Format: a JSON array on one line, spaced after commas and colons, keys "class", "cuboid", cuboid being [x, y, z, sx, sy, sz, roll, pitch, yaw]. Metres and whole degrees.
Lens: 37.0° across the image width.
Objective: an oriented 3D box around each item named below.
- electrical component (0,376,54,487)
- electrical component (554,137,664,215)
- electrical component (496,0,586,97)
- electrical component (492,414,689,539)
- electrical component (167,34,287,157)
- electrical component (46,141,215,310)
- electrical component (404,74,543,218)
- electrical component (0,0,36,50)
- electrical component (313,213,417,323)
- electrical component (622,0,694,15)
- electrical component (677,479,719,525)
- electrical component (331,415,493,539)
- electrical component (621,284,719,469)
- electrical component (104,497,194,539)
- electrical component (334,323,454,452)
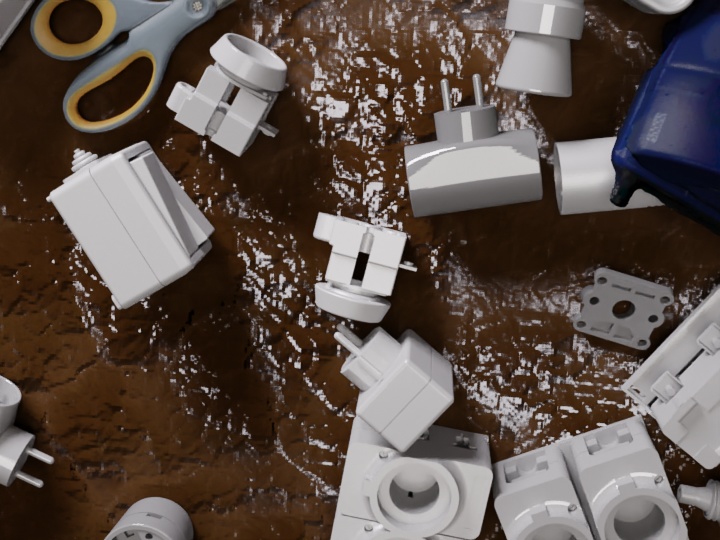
[{"class": "electrical component", "cuboid": [-0.240, 0.116, 0.705, 0.079, 0.043, 0.077, 26, 104, -3]}, {"class": "electrical component", "cuboid": [0.158, -0.058, 0.635, 0.081, 0.043, 0.043, -5, 103, 5]}, {"class": "electrical component", "cuboid": [0.105, -0.130, 0.620, 0.045, 0.045, 0.055, 8, 104, 2]}, {"class": "electrical component", "cuboid": [0.164, 0.202, 0.689, 0.105, 0.060, 0.186, -20, 101, 8]}, {"class": "electrical component", "cuboid": [-0.074, -0.106, 0.639, 0.066, 0.048, 0.055, 30, 111, -4]}, {"class": "electrical component", "cuboid": [-0.138, -0.036, 0.651, 0.061, 0.061, 0.096, -29, 100, 10]}, {"class": "electrical component", "cuboid": [0.065, -0.075, 0.637, 0.077, 0.043, 0.079, -8, 103, 6]}, {"class": "electrical component", "cuboid": [-0.244, -0.186, 0.624, 0.109, 0.056, 0.108, 39, 103, -6]}, {"class": "electrical component", "cuboid": [0.000, 0.000, 0.660, 0.066, 0.048, 0.055, 15, 97, 0]}, {"class": "electrical component", "cuboid": [0.145, -0.184, 0.597, 0.095, 0.059, 0.053, 30, 104, -4]}, {"class": "electrical component", "cuboid": [0.234, 0.148, 0.685, 0.061, 0.035, 0.035, 11, 104, 4]}, {"class": "electrical component", "cuboid": [0.026, 0.178, 0.692, 0.089, 0.061, 0.150, 11, 104, 1]}, {"class": "electrical component", "cuboid": [0.231, 0.057, 0.648, 0.079, 0.063, 0.121, 39, 103, -6]}, {"class": "electrical component", "cuboid": [-0.139, 0.183, 0.712, 0.055, 0.047, 0.055, 1, 103, 4]}, {"class": "electrical component", "cuboid": [0.014, 0.061, 0.662, 0.077, 0.065, 0.047, 41, 103, -6]}]
